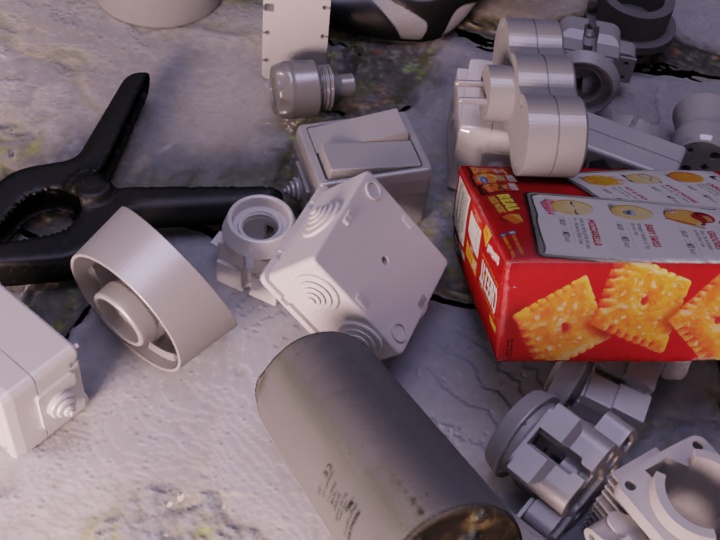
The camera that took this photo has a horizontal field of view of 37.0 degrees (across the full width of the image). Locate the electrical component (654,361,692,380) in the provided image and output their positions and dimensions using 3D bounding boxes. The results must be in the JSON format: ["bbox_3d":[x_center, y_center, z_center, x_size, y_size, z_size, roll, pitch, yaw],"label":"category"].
[{"bbox_3d":[0.180,0.045,0.682,0.061,0.035,0.035,21,51,14],"label":"electrical component"}]

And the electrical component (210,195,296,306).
[{"bbox_3d":[-0.064,-0.015,0.690,0.066,0.055,0.048,23,51,12],"label":"electrical component"}]

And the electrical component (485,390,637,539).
[{"bbox_3d":[0.108,0.105,0.606,0.057,0.058,0.078,37,81,28],"label":"electrical component"}]

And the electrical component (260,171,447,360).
[{"bbox_3d":[0.000,0.000,0.661,0.099,0.048,0.099,47,48,-21],"label":"electrical component"}]

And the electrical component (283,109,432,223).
[{"bbox_3d":[-0.006,-0.067,0.738,0.096,0.061,0.061,-10,52,-14],"label":"electrical component"}]

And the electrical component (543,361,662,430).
[{"bbox_3d":[0.144,0.071,0.649,0.055,0.048,0.066,27,52,6],"label":"electrical component"}]

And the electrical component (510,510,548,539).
[{"bbox_3d":[0.090,0.162,0.566,0.081,0.043,0.043,36,55,22],"label":"electrical component"}]

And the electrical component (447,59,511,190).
[{"bbox_3d":[0.093,-0.098,0.774,0.061,0.061,0.096,10,50,2],"label":"electrical component"}]

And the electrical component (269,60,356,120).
[{"bbox_3d":[-0.035,-0.136,0.804,0.062,0.043,0.043,-7,51,-14],"label":"electrical component"}]

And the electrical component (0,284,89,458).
[{"bbox_3d":[-0.201,0.059,0.608,0.096,0.061,0.061,35,54,21],"label":"electrical component"}]

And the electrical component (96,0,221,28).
[{"bbox_3d":[-0.166,-0.255,0.878,0.108,0.060,0.108,3,49,-4],"label":"electrical component"}]

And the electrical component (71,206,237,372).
[{"bbox_3d":[-0.121,0.010,0.638,0.099,0.099,0.064,34,61,21],"label":"electrical component"}]

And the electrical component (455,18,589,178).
[{"bbox_3d":[0.100,-0.116,0.709,0.074,0.052,0.138,2,46,-5],"label":"electrical component"}]

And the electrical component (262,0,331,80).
[{"bbox_3d":[-0.049,-0.197,0.824,0.050,0.089,0.055,3,50,-4],"label":"electrical component"}]

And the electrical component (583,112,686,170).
[{"bbox_3d":[0.192,-0.088,0.787,0.083,0.047,0.075,23,51,12],"label":"electrical component"}]

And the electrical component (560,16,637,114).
[{"bbox_3d":[0.173,-0.157,0.837,0.078,0.058,0.057,12,47,4],"label":"electrical component"}]

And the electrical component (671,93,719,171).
[{"bbox_3d":[0.256,-0.099,0.805,0.045,0.045,0.055,14,50,5],"label":"electrical component"}]
